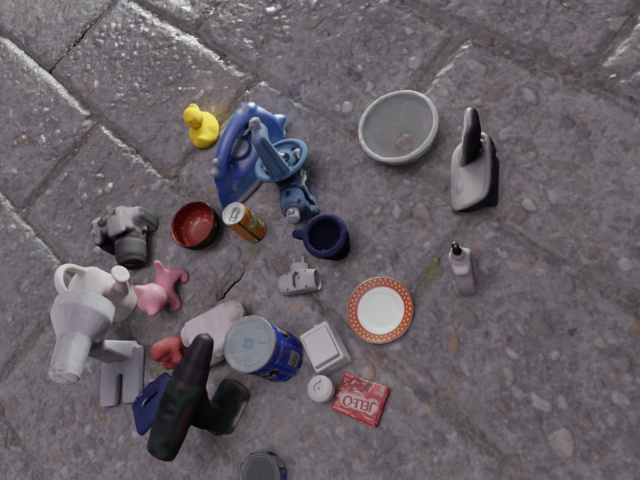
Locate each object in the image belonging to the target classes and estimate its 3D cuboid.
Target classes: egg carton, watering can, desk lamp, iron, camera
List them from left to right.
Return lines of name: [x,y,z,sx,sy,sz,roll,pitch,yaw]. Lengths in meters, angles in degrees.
watering can: [-0.491,0.105,1.244,0.173,0.194,0.100,-41,61,2]
desk lamp: [-0.460,0.225,1.174,0.117,0.214,0.203,-14,65,16]
camera: [-0.460,-0.001,1.327,0.143,0.101,0.136,-18,64,14]
egg carton: [-0.210,0.195,1.171,0.150,0.070,0.107,-30,62,8]
iron: [-0.182,-0.197,1.273,0.118,0.142,0.258,20,78,27]

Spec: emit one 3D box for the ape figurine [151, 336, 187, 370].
ape figurine: [-0.316,0.233,1.184,0.077,0.092,0.076,26,81,28]

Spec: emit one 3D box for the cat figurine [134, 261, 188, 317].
cat figurine: [-0.350,0.107,1.232,0.067,0.118,0.128,0,70,21]

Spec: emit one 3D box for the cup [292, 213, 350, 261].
cup: [0.011,0.004,1.146,0.117,0.095,0.092,3,71,22]

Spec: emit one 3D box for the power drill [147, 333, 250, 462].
power drill: [-0.218,0.293,1.056,0.075,0.209,0.230,21,78,27]

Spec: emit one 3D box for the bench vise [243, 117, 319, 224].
bench vise: [-0.070,-0.145,1.164,0.121,0.220,0.207,-35,61,5]

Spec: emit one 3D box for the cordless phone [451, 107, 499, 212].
cordless phone: [0.275,-0.144,1.050,0.094,0.185,0.147,-5,68,20]

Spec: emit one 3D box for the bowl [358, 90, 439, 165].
bowl: [0.168,-0.219,1.185,0.167,0.075,0.167,-7,67,18]

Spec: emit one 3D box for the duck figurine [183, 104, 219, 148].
duck figurine: [-0.295,-0.280,1.382,0.077,0.086,0.104,-19,64,14]

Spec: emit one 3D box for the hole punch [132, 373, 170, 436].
hole punch: [-0.327,0.330,1.150,0.109,0.091,0.100,-46,61,-1]

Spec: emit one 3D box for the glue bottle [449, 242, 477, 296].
glue bottle: [0.246,0.040,0.996,0.037,0.173,0.078,-10,66,18]
